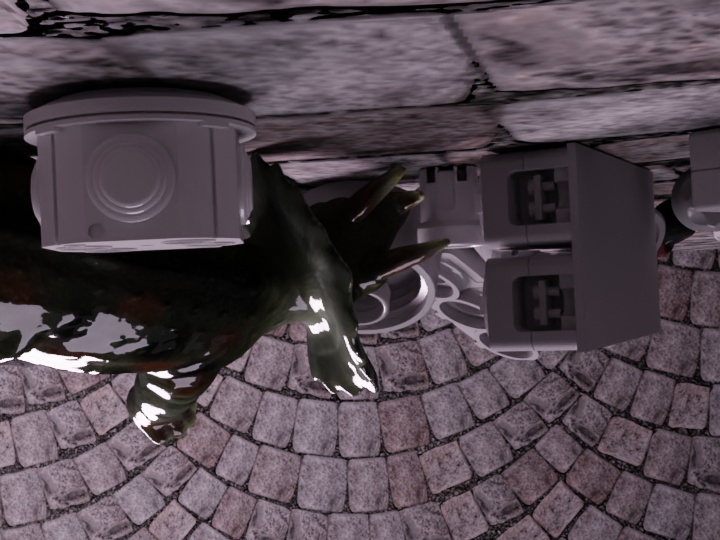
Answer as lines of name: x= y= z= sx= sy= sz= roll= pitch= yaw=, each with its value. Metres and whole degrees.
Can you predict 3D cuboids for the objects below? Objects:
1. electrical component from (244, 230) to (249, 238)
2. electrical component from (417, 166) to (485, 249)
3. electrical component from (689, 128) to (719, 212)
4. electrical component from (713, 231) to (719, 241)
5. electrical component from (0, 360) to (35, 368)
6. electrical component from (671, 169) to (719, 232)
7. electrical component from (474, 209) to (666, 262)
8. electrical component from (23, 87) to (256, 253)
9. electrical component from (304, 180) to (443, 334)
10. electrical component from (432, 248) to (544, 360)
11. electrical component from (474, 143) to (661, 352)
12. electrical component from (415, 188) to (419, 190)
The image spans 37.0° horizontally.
electrical component: x=-0.078 y=-0.019 z=0.762 sx=0.096 sy=0.061 sz=0.061 roll=-2 pitch=179 yaw=-24
electrical component: x=0.053 y=-0.036 z=0.633 sx=0.040 sy=0.046 sz=0.040 roll=-3 pitch=179 yaw=0
electrical component: x=0.201 y=-0.031 z=0.529 sx=0.066 sy=0.076 sz=0.047 roll=-2 pitch=178 yaw=-44
electrical component: x=0.315 y=-0.046 z=0.832 sx=0.079 sy=0.043 sz=0.077 roll=-3 pitch=178 yaw=22
electrical component: x=-0.317 y=0.021 z=0.802 sx=0.186 sy=0.060 sz=0.105 roll=18 pitch=-172 yaw=28
electrical component: x=0.219 y=-0.045 z=0.682 sx=0.043 sy=0.043 sz=0.062 roll=-3 pitch=180 yaw=0
electrical component: x=0.142 y=-0.035 z=0.774 sx=0.138 sy=0.052 sz=0.073 roll=-6 pitch=-147 yaw=-19
electrical component: x=-0.076 y=-0.033 z=0.379 sx=0.080 sy=0.051 sz=0.080 roll=-3 pitch=179 yaw=0
electrical component: x=0.000 y=0.000 z=0.693 sx=0.108 sy=0.060 sz=0.108 roll=3 pitch=144 yaw=2
electrical component: x=0.094 y=0.009 z=0.842 sx=0.150 sy=0.061 sz=0.089 roll=37 pitch=155 yaw=-32
electrical component: x=0.126 y=-0.010 z=0.635 sx=0.060 sy=0.105 sz=0.186 roll=-3 pitch=179 yaw=27
electrical component: x=0.070 y=-0.038 z=0.720 sx=0.078 sy=0.040 sz=0.040 roll=-4 pitch=178 yaw=22
